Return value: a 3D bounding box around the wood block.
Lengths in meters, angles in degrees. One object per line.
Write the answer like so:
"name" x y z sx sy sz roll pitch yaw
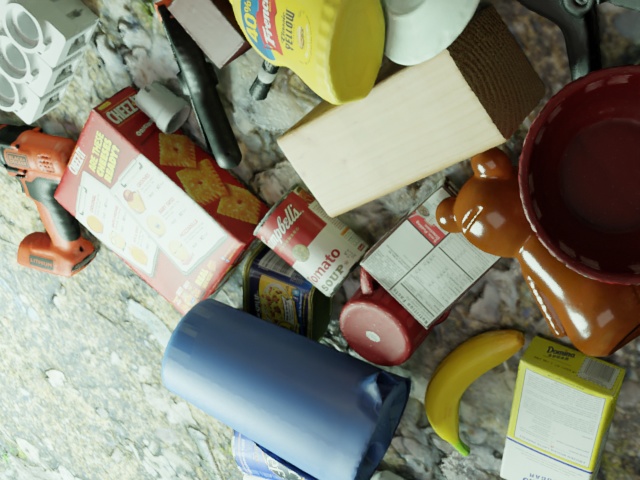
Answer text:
"wood block" 0.074 -0.105 0.913 0.207 0.090 0.090 -23 107 45

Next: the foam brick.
"foam brick" -0.090 -0.209 0.983 0.078 0.052 0.051 49 137 -6

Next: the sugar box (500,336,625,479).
"sugar box" 0.236 0.183 1.050 0.093 0.048 0.176 21 136 23

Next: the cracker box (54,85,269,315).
"cracker box" -0.172 -0.038 1.165 0.214 0.072 0.164 42 136 3

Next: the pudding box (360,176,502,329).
"pudding box" 0.107 0.012 0.984 0.090 0.039 0.114 45 109 -1

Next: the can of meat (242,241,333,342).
"can of meat" -0.034 0.060 1.148 0.084 0.057 0.102 20 133 20

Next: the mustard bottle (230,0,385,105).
"mustard bottle" -0.023 -0.190 0.894 0.192 0.058 0.096 39 138 45

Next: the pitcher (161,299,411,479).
"pitcher" -0.039 0.164 1.108 0.243 0.149 0.145 24 178 17

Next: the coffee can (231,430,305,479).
"coffee can" -0.017 0.236 1.238 0.141 0.102 0.103 5 125 34

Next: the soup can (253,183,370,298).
"soup can" -0.007 0.001 1.074 0.102 0.068 0.069 41 137 3

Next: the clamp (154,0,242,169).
"clamp" -0.118 -0.151 1.043 0.120 0.039 0.171 -169 61 -76

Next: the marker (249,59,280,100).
"marker" -0.040 -0.174 0.997 0.020 0.020 0.121 38 137 6

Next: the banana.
"banana" 0.149 0.147 1.096 0.069 0.037 0.198 17 135 2

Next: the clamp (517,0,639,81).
"clamp" 0.198 -0.178 0.802 0.210 0.036 0.165 41 137 -2

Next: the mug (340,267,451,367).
"mug" 0.069 0.061 1.052 0.093 0.081 0.117 3 123 36

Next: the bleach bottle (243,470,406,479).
"bleach bottle" 0.030 0.318 1.298 0.251 0.068 0.102 0 122 35

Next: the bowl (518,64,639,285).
"bowl" 0.228 -0.049 0.802 0.162 0.055 0.162 0 93 5

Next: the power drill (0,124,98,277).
"power drill" -0.354 -0.052 1.299 0.185 0.057 0.187 13 129 29
